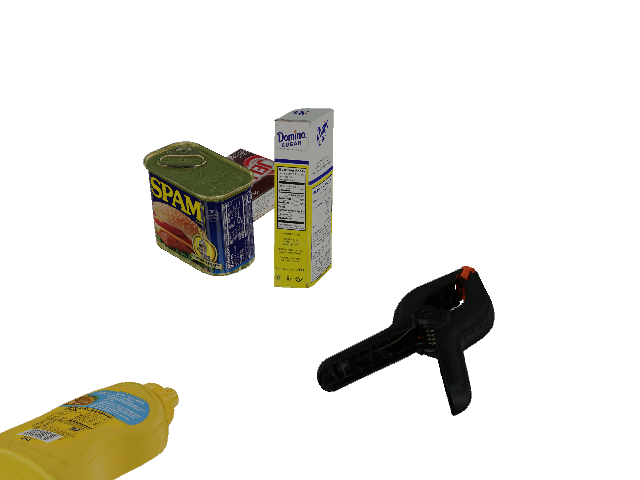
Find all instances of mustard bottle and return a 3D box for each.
[{"bbox_3d":[-0.179,0.157,0.854,0.096,0.058,0.191,5,16,30],"label":"mustard bottle"}]

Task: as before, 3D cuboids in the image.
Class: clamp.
[{"bbox_3d":[0.091,0.075,0.813,0.120,0.039,0.171,18,41,34],"label":"clamp"}]

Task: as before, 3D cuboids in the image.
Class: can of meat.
[{"bbox_3d":[-0.102,-0.026,0.916,0.102,0.084,0.057,28,43,37],"label":"can of meat"}]

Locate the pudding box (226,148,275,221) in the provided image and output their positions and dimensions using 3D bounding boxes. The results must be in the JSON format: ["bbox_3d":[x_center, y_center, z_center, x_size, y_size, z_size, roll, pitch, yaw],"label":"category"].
[{"bbox_3d":[-0.095,-0.064,1.296,0.090,0.039,0.113,21,39,28],"label":"pudding box"}]

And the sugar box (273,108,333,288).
[{"bbox_3d":[-0.018,-0.046,1.115,0.048,0.176,0.093,2,14,15],"label":"sugar box"}]
